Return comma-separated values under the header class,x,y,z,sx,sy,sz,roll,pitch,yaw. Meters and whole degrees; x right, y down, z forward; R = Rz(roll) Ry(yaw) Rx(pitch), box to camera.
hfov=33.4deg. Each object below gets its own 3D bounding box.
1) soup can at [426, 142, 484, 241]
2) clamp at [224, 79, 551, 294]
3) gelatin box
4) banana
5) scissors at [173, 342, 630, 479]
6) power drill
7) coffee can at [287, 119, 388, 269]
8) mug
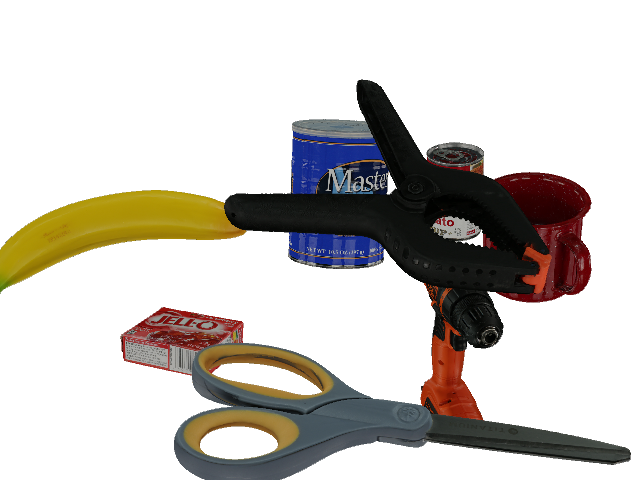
class,x,y,z,sx,sy,sz,roll,pitch,yaw
soup can,0.161,-0.059,1.284,0.068,0.102,0.068,-2,27,1
clamp,0.052,-0.019,0.711,0.210,0.036,0.164,36,59,27
gelatin box,-0.126,0.091,0.975,0.089,0.030,0.073,9,20,22
banana,-0.154,-0.003,0.780,0.197,0.070,0.037,-18,-26,-11
scissors,0.024,0.089,0.465,0.202,0.016,0.096,15,34,22
power drill,0.150,0.122,1.144,0.057,0.188,0.184,-4,23,-8
coffee can,0.019,-0.051,1.109,0.103,0.140,0.103,2,13,-1
mug,0.187,0.004,0.903,0.093,0.081,0.117,-20,36,-24
